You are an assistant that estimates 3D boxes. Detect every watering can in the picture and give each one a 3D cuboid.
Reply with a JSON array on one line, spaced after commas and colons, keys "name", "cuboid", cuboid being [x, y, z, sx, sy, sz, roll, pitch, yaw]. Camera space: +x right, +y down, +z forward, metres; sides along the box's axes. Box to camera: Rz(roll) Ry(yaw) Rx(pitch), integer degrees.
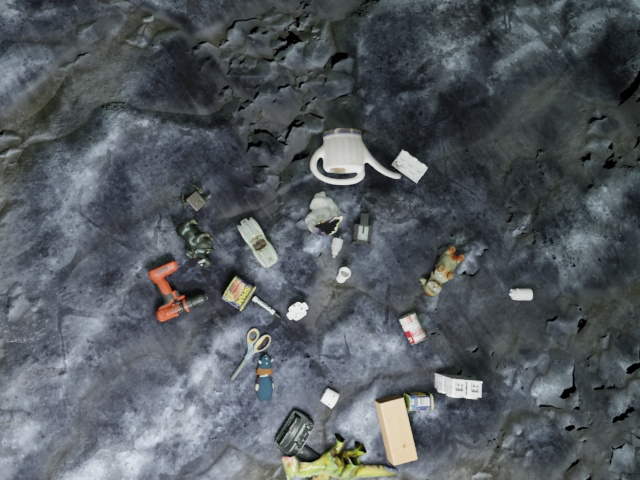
[{"name": "watering can", "cuboid": [0.133, -0.321, 1.980, 0.348, 0.103, 0.227, -1, 78, -6]}]

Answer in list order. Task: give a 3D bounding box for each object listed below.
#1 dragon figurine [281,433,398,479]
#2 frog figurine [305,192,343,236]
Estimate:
[{"name": "dragon figurine", "cuboid": [0.054, 0.811, 1.761, 0.407, 0.124, 0.241, 32, 100, -18]}, {"name": "frog figurine", "cuboid": [0.006, -0.098, 1.941, 0.137, 0.120, 0.163, -28, 48, -2]}]
